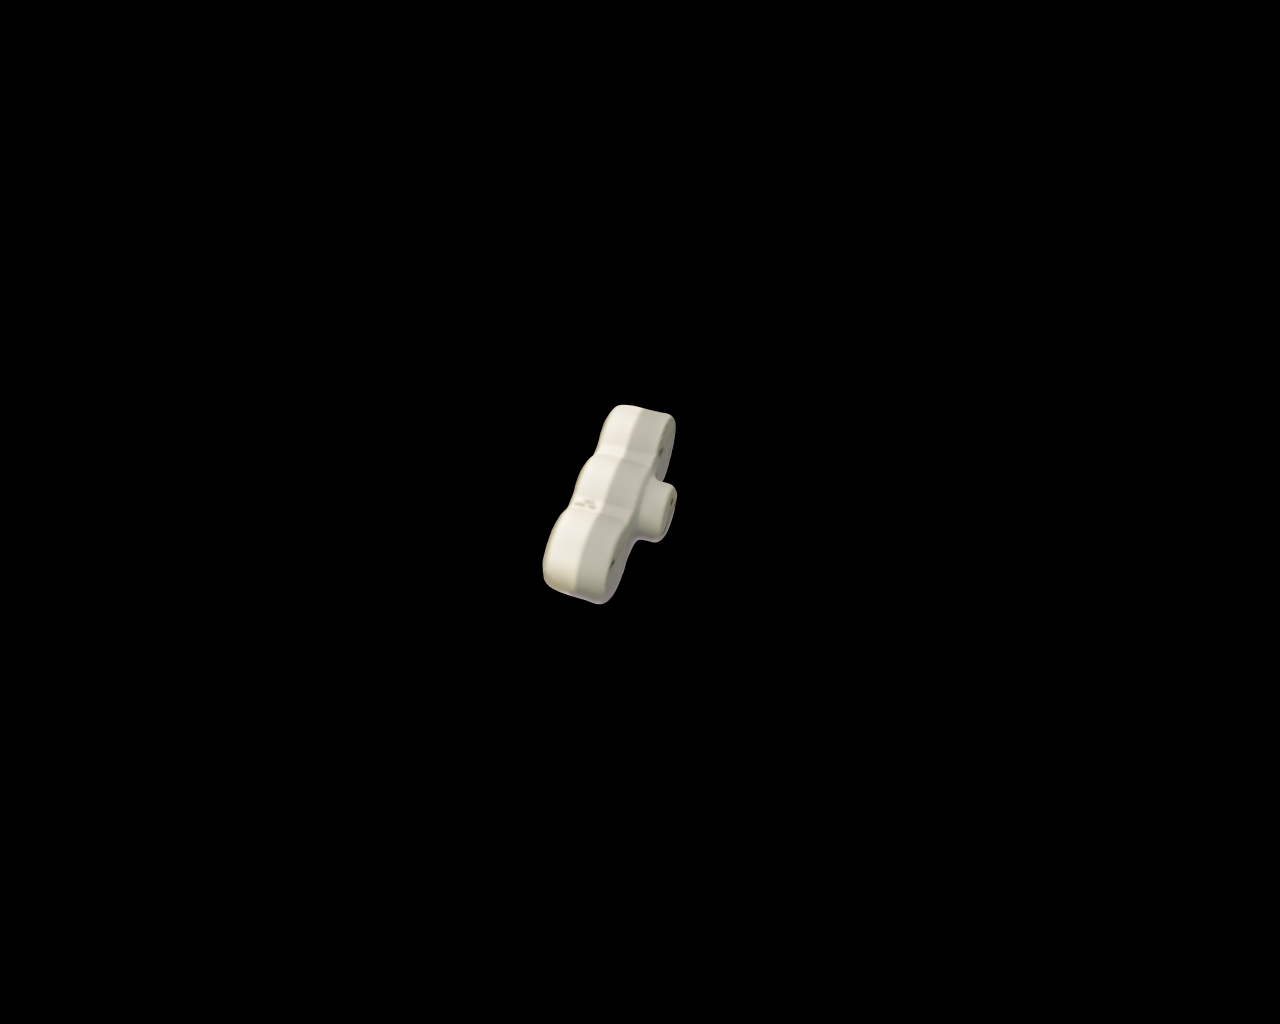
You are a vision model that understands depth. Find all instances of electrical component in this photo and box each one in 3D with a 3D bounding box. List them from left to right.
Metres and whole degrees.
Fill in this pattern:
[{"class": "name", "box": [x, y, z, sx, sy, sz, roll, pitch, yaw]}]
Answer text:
[{"class": "electrical component", "box": [0.001, -0.003, 0.650, 0.074, 0.138, 0.052, 15, -36, 11]}]
